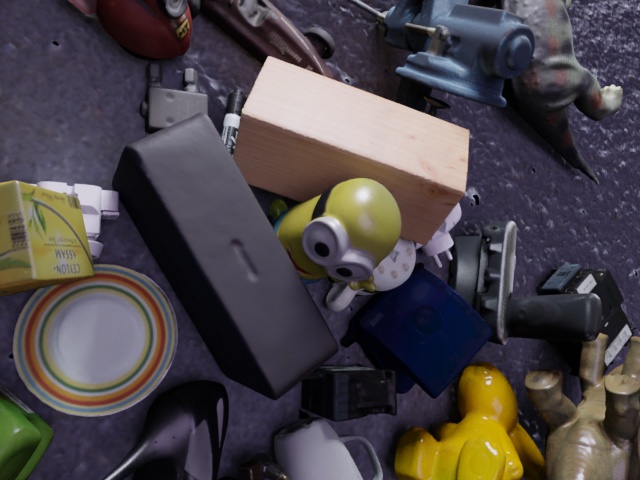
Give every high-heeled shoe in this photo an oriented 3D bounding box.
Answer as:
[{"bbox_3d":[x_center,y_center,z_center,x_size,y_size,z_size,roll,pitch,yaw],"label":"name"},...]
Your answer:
[{"bbox_3d":[-0.123,0.254,0.479,0.145,0.086,0.248,-28,117,-57],"label":"high-heeled shoe"}]

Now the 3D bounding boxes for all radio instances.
[{"bbox_3d":[-0.089,0.019,0.471,0.073,0.131,0.229,-32,99,-27],"label":"radio"}]

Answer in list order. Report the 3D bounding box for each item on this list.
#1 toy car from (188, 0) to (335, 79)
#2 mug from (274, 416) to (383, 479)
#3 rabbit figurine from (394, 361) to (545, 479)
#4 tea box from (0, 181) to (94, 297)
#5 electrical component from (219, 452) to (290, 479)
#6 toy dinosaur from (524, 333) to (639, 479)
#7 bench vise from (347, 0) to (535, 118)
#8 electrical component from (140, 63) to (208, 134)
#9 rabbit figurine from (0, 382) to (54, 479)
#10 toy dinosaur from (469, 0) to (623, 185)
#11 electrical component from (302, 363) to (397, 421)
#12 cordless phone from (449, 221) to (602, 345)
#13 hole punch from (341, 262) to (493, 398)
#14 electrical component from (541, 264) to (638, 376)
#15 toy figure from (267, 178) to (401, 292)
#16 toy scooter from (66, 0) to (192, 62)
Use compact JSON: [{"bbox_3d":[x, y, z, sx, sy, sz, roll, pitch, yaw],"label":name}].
[{"bbox_3d":[-0.065,-0.225,0.558,0.202,0.053,0.089,37,66,-17],"label":"toy car"},{"bbox_3d":[0.008,0.227,0.528,0.109,0.081,0.107,-21,85,-24],"label":"mug"},{"bbox_3d":[0.188,0.226,0.605,0.162,0.122,0.173,41,49,-20],"label":"rabbit figurine"},{"bbox_3d":[-0.261,0.012,0.370,0.170,0.098,0.068,-11,89,-1],"label":"tea box"},{"bbox_3d":[-0.060,0.252,0.494,0.045,0.078,0.102,-3,80,-52],"label":"electrical component"},{"bbox_3d":[0.292,0.232,0.574,0.471,0.105,0.198,-17,101,-42],"label":"toy dinosaur"},{"bbox_3d":[0.114,-0.170,0.593,0.129,0.224,0.240,-5,119,-43],"label":"bench vise"},{"bbox_3d":[-0.142,-0.123,0.522,0.063,0.021,0.094,0,85,-27],"label":"electrical component"},{"bbox_3d":[-0.297,0.155,0.354,0.159,0.121,0.170,45,64,-9],"label":"rabbit figurine"},{"bbox_3d":[0.285,-0.249,0.710,0.192,0.131,0.404,-17,96,-15],"label":"toy dinosaur"},{"bbox_3d":[0.011,0.151,0.540,0.119,0.075,0.047,4,82,-31],"label":"electrical component"},{"bbox_3d":[0.233,0.046,0.605,0.089,0.184,0.146,14,78,-21],"label":"cordless phone"},{"bbox_3d":[0.110,0.100,0.591,0.142,0.092,0.115,-40,99,-22],"label":"hole punch"},{"bbox_3d":[0.361,0.102,0.735,0.115,0.058,0.134,-36,100,-28],"label":"electrical component"},{"bbox_3d":[-0.004,-0.004,0.491,0.082,0.180,0.089,22,72,-26],"label":"toy figure"},{"bbox_3d":[-0.179,-0.237,0.453,0.183,0.135,0.075,38,67,-20],"label":"toy scooter"}]
